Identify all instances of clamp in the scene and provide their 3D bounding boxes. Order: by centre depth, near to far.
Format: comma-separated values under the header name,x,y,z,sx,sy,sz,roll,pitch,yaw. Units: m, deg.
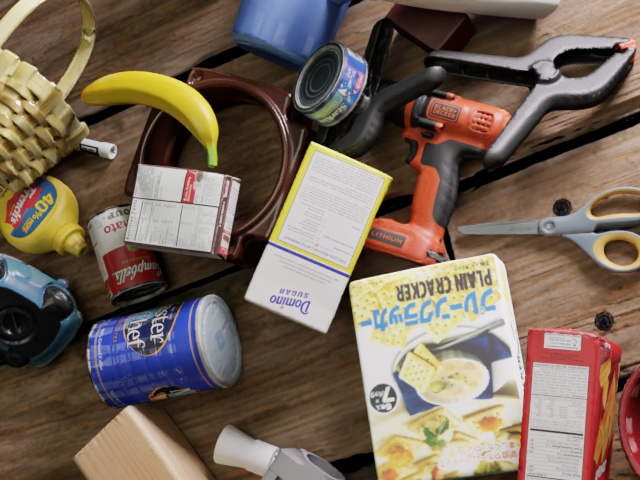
name,x,y,z,sx,sy,sz,roll,pitch,yaw
clamp,0.226,-0.152,1.080,0.210,0.036,0.164,-13,55,-2
clamp,0.048,-0.153,1.135,0.172,0.039,0.120,-42,44,19

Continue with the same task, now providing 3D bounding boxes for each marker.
name,x,y,z,sx,sy,sz,roll,pitch,yaw
marker,-0.305,-0.121,1.315,0.121,0.020,0.020,15,86,22

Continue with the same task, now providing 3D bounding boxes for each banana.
name,x,y,z,sx,sy,sz,roll,pitch,yaw
banana,-0.181,-0.149,1.173,0.198,0.037,0.069,28,88,25

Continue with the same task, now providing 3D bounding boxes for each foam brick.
name,x,y,z,sx,sy,sz,roll,pitch,yaw
foam brick,0.121,-0.235,1.162,0.078,0.053,0.051,39,95,22

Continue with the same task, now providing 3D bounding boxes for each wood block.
name,x,y,z,sx,sy,sz,roll,pitch,yaw
wood block,-0.162,0.288,1.157,0.091,0.090,0.206,-43,70,7

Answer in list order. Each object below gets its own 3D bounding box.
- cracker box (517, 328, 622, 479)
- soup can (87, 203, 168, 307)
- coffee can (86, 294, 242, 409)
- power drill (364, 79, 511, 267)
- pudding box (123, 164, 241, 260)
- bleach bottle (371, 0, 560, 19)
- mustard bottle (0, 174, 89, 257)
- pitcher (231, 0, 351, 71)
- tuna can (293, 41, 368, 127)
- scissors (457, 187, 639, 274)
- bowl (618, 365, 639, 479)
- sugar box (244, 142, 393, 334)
name,x,y,z,sx,sy,sz,roll,pitch,yaw
cracker box,0.233,0.195,0.989,0.072,0.164,0.214,2,82,22
soup can,-0.224,0.017,1.235,0.068,0.068,0.102,-25,74,14
coffee can,-0.171,0.124,1.180,0.140,0.102,0.103,-13,77,17
power drill,0.095,-0.075,1.141,0.185,0.057,0.187,19,89,30
pudding box,-0.148,-0.031,1.142,0.114,0.039,0.090,7,84,23
bleach bottle,0.122,-0.288,1.096,0.250,0.068,0.102,4,86,-13
mustard bottle,-0.351,-0.039,1.296,0.192,0.058,0.096,36,83,21
pitcher,-0.001,-0.312,1.177,0.145,0.149,0.243,21,92,-5
tuna can,0.010,-0.166,1.128,0.086,0.033,0.086,-32,45,38
scissors,0.248,0.003,1.095,0.202,0.016,0.096,-17,76,17
bowl,0.365,0.174,1.003,0.162,0.055,0.162,-3,80,19
sugar box,-0.001,-0.001,1.096,0.093,0.048,0.176,24,89,3
